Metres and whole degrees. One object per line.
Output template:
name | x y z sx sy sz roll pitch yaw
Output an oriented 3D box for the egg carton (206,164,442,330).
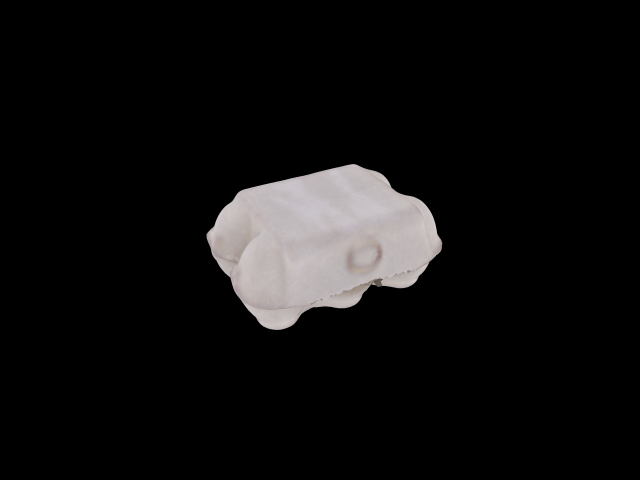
egg carton | 0.004 0.001 0.400 0.151 0.069 0.107 -17 36 -24
